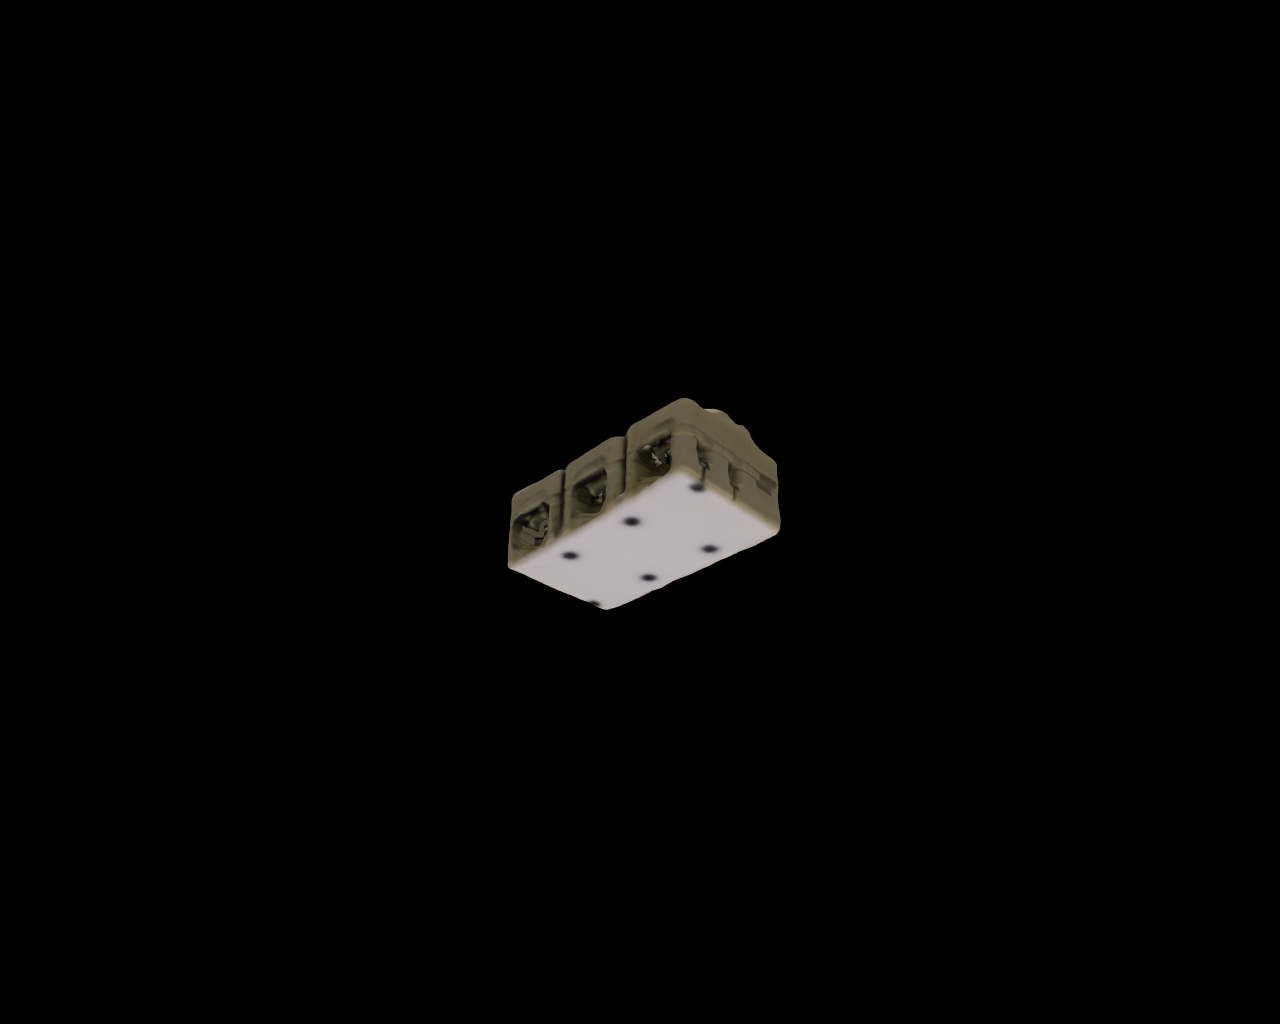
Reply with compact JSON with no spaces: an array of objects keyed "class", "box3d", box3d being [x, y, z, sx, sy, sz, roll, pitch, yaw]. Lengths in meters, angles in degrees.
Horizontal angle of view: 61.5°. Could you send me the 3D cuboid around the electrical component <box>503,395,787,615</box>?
[{"class":"electrical component","box3d":[0.001,-0.003,0.650,0.150,0.062,0.089,-27,-42,36]}]
